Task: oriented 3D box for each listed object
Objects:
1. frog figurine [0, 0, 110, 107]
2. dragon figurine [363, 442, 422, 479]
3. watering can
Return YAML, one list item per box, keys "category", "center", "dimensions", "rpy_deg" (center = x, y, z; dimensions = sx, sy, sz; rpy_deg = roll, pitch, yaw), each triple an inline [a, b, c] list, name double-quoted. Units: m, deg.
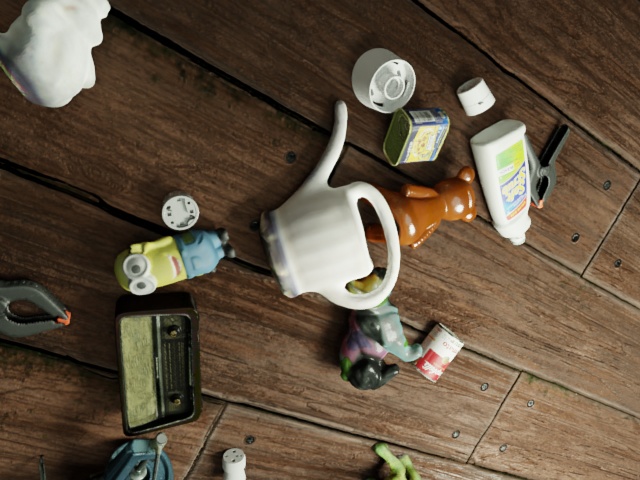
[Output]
- category: "frog figurine"
  center: [-0.334, -0.254, 0.672]
  dimensions: [0.161, 0.124, 0.134]
  rpy_deg: [-36, 150, -15]
- category: "dragon figurine"
  center: [0.215, 0.573, 1.080]
  dimensions: [0.406, 0.245, 0.122]
  rpy_deg: [35, 90, -25]
- category: "watering can"
  center: [0.003, -0.044, 0.867]
  dimensions: [0.224, 0.104, 0.348]
  rpy_deg: [-17, 88, 0]
